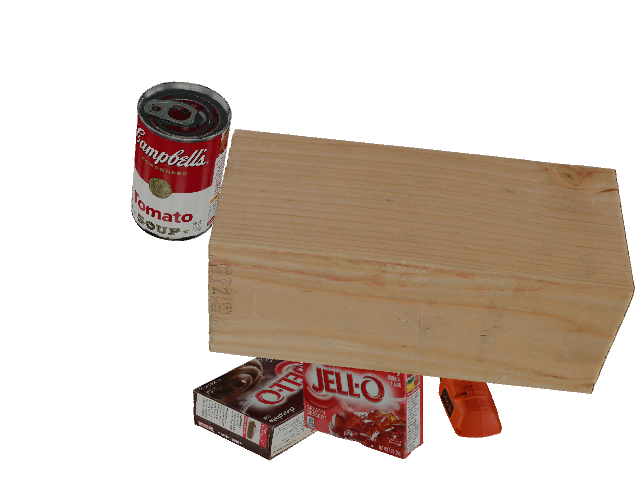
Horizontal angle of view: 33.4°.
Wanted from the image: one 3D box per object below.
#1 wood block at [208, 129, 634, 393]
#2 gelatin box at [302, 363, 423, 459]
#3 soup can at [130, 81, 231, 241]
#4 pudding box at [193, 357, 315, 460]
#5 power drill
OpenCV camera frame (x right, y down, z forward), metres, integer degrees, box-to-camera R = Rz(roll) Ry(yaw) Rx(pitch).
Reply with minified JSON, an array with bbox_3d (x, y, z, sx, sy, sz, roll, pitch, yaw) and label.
[{"bbox_3d":[0.049,0.011,0.572,0.206,0.090,0.090,6,-44,1],"label":"wood block"},{"bbox_3d":[0.028,0.105,0.751,0.089,0.073,0.030,12,23,34],"label":"gelatin box"},{"bbox_3d":[-0.106,-0.058,0.800,0.068,0.102,0.068,7,43,-7],"label":"soup can"},{"bbox_3d":[-0.043,0.143,0.943,0.090,0.039,0.113,17,26,32],"label":"pudding box"},{"bbox_3d":[0.168,0.115,1.149,0.057,0.188,0.184,-2,24,-4],"label":"power drill"}]
